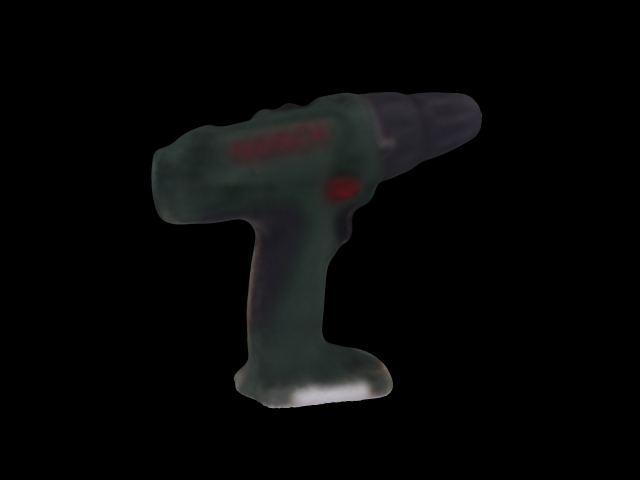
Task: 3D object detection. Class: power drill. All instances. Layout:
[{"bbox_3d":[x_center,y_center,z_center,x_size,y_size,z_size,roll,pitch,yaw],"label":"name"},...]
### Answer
[{"bbox_3d":[0.004,0.001,0.400,0.230,0.208,0.075,-2,7,-13],"label":"power drill"}]
